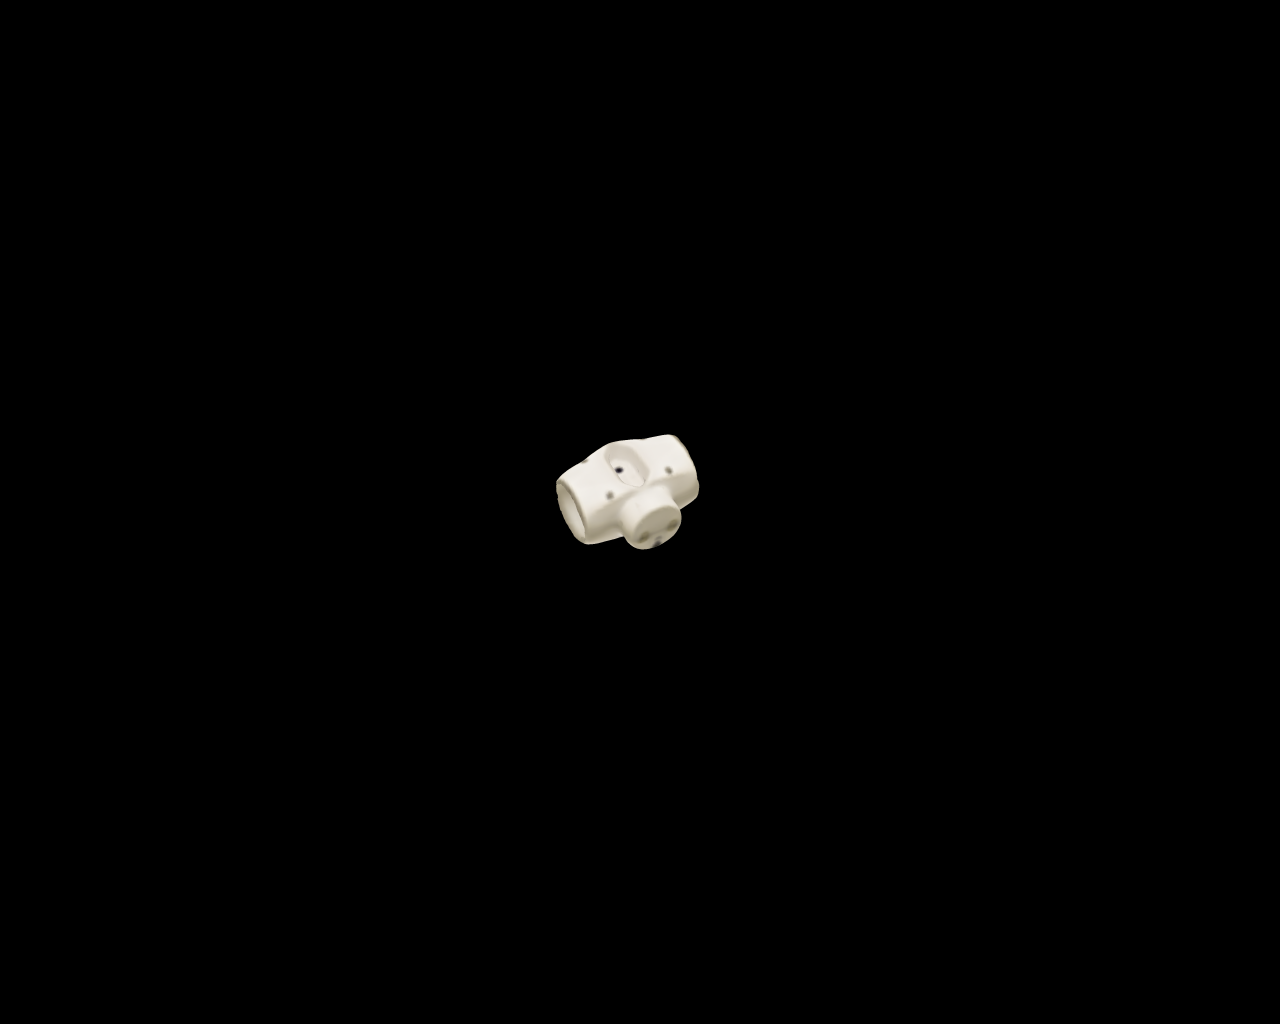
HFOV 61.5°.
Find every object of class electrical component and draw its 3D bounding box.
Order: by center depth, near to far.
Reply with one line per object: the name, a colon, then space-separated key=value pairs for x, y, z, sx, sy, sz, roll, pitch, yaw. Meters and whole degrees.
electrical component: x=0.001 y=-0.003 z=0.650 sx=0.077 sy=0.079 sz=0.043 roll=-22 pitch=-38 yaw=-18
